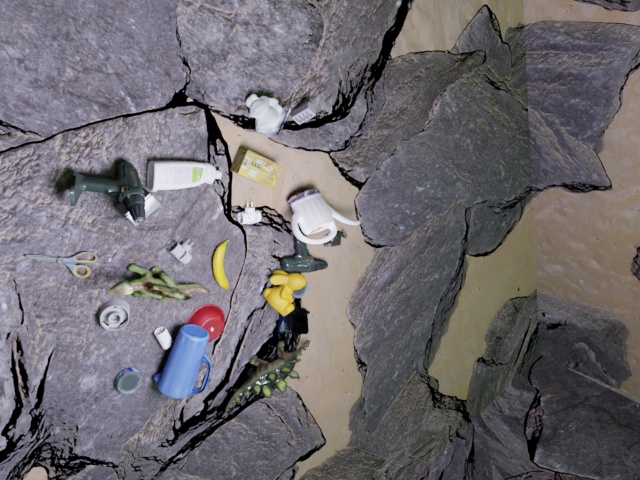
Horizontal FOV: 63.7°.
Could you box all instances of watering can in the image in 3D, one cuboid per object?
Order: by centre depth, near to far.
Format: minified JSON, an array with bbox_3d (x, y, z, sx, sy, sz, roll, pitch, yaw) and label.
[{"bbox_3d":[0.006,-0.104,2.069,0.351,0.102,0.226,-20,80,-43],"label":"watering can"}]

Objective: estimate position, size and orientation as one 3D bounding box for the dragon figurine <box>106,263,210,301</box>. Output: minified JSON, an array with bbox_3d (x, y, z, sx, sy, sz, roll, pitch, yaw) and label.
[{"bbox_3d":[-0.504,0.171,1.714,0.409,0.244,0.122,10,95,-38],"label":"dragon figurine"}]

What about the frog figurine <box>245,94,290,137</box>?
[{"bbox_3d":[-0.199,-0.452,1.860,0.159,0.124,0.136,25,99,-5],"label":"frog figurine"}]
